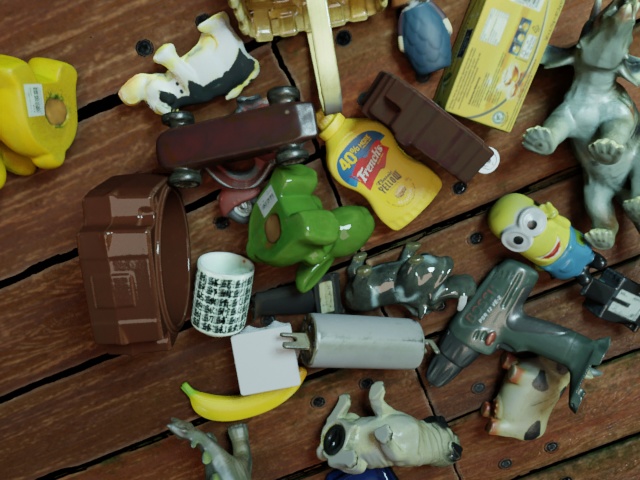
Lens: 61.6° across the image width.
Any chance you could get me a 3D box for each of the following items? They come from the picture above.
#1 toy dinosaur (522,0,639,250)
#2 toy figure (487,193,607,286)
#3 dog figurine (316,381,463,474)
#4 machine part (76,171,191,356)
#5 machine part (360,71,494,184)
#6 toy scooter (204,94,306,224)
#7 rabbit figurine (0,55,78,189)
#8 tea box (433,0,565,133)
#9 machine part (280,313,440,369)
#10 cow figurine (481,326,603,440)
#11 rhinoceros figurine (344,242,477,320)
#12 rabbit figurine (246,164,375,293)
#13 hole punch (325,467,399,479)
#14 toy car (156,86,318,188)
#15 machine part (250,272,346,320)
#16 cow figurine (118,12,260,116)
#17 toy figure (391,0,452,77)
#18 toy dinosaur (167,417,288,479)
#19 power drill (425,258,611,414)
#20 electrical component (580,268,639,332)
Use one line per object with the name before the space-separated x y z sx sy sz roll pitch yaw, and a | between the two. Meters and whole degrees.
toy dinosaur | 0.387 -0.124 0.706 0.404 0.131 0.192 50 61 -32
toy figure | 0.318 0.001 0.765 0.180 0.089 0.082 26 90 -21
dog figurine | 0.111 0.328 0.852 0.172 0.121 0.190 -30 126 34
machine part | -0.219 0.024 0.669 0.087 0.201 0.200 -3 108 -5
machine part | 0.128 -0.138 0.661 0.179 0.179 0.056 32 106 -13
toy scooter | -0.104 -0.118 0.701 0.135 0.075 0.183 32 108 -12
rabbit figurine | -0.395 -0.150 0.664 0.173 0.122 0.162 6 118 9
tea box | 0.223 -0.234 0.687 0.098 0.068 0.169 18 107 -9
machine part | 0.061 0.147 0.776 0.243 0.079 0.079 5 108 -19
cow figurine | 0.345 0.223 0.836 0.127 0.085 0.194 17 104 -3
rhinoceros figurine | 0.129 0.065 0.775 0.190 0.073 0.112 -4 107 -2
rabbit figurine | -0.001 -0.002 0.715 0.170 0.121 0.159 3 132 -40
hole punch | 0.078 0.426 0.883 0.142 0.092 0.115 -29 104 9
toy car | -0.099 -0.119 0.634 0.202 0.053 0.089 -10 83 12
machine part | -0.035 0.088 0.791 0.139 0.039 0.084 -11 116 -2
cow figurine | -0.164 -0.201 0.674 0.167 0.068 0.098 -33 113 8
toy figure | 0.120 -0.284 0.669 0.064 0.058 0.154 -23 104 -13
toy dinosaur | -0.101 0.450 0.818 0.105 0.199 0.470 -26 111 9
power drill | 0.286 0.159 0.773 0.086 0.208 0.232 17 100 -54
electrical component | 0.441 0.085 0.816 0.119 0.048 0.074 19 105 -9
